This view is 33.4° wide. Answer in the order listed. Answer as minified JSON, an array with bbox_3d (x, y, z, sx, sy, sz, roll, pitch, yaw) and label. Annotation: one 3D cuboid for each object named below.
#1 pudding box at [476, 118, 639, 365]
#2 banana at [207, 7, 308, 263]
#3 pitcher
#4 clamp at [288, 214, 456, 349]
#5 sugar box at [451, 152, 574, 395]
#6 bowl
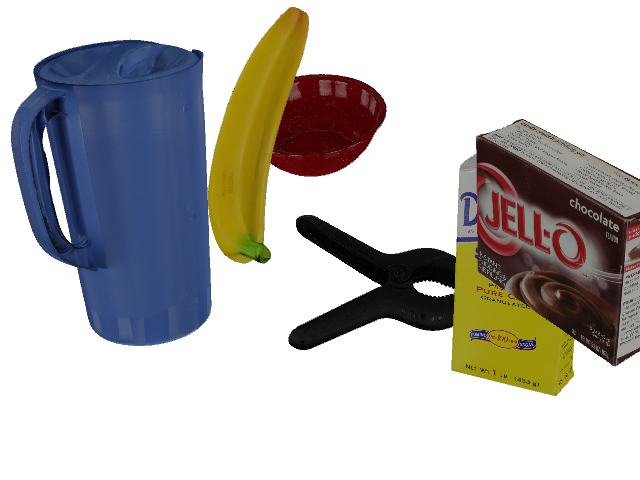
[{"bbox_3d":[0.129,-0.002,0.561,0.039,0.090,0.114,-25,38,-25],"label":"pudding box"},{"bbox_3d":[-0.040,-0.061,0.693,0.070,0.197,0.037,-20,-38,38],"label":"banana"},{"bbox_3d":[-0.161,-0.035,0.882,0.149,0.243,0.145,-6,25,-6],"label":"pitcher"},{"bbox_3d":[0.068,0.051,1.019,0.210,0.164,0.036,9,-44,3],"label":"clamp"},{"bbox_3d":[0.153,0.025,0.830,0.093,0.176,0.048,10,24,29],"label":"sugar box"},{"bbox_3d":[-0.008,-0.118,1.165,0.162,0.055,0.162,-4,39,3],"label":"bowl"}]
